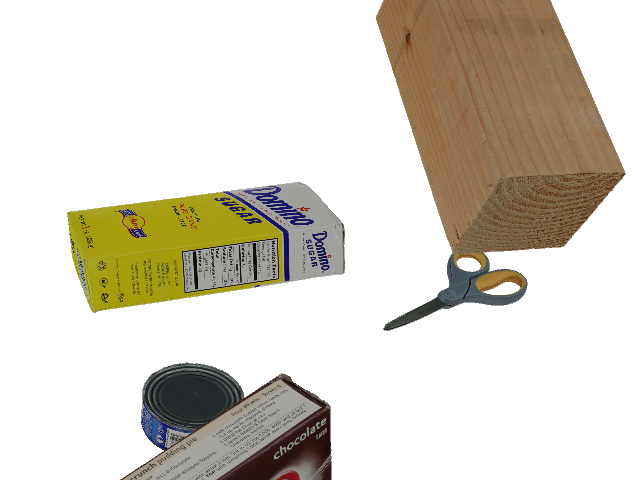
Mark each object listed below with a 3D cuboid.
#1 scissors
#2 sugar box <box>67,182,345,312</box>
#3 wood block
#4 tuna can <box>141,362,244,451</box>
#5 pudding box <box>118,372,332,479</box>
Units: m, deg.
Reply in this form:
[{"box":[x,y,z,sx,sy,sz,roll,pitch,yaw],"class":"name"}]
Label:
[{"box":[0.127,0.048,1.113,0.201,0.016,0.096,-8,40,-30],"class":"scissors"},{"box":[-0.080,0.001,0.740,0.176,0.048,0.093,-11,25,-16],"class":"sugar box"},{"box":[0.115,-0.103,0.729,0.090,0.206,0.091,-3,-30,-19],"class":"wood block"},{"box":[-0.109,0.143,0.905,0.086,0.034,0.086,7,31,-5],"class":"tuna can"},{"box":[-0.045,0.127,0.495,0.039,0.090,0.113,30,47,34],"class":"pudding box"}]
